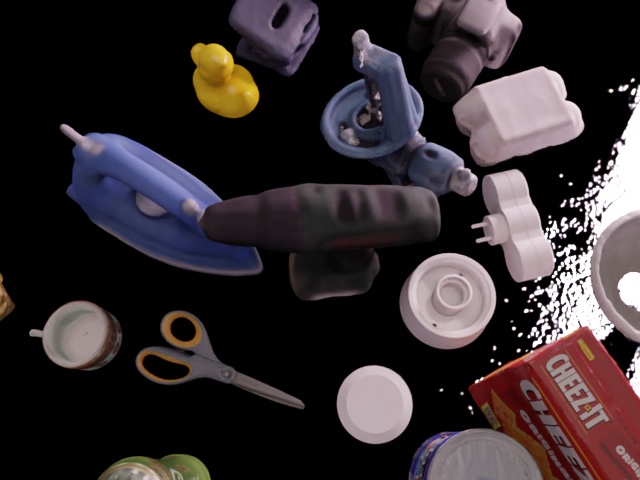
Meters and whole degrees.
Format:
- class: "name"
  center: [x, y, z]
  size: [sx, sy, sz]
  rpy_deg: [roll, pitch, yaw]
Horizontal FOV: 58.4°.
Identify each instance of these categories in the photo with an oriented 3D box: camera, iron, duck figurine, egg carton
- class: "camera"
  center: [0.175, -0.264, 0.755]
  size: [0.143, 0.101, 0.137]
  rpy_deg: [30, 74, 11]
- class: "iron"
  center: [-0.182, -0.047, 0.665]
  size: [0.258, 0.141, 0.119]
  rpy_deg: [29, 74, 11]
- class: "duck figurine"
  center: [-0.129, -0.217, 0.753]
  size: [0.104, 0.086, 0.077]
  rpy_deg: [41, 77, 14]
- class: "egg carton"
  center: [0.252, -0.157, 0.733]
  size: [0.150, 0.069, 0.107]
  rpy_deg: [-19, 71, -5]

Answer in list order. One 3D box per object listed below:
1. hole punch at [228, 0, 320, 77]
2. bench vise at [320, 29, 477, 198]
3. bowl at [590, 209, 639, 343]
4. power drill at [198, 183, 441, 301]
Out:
- class: "hole punch"
  center: [-0.058, -0.296, 0.777]
  size: [0.101, 0.091, 0.109]
  rpy_deg: [24, 73, 9]
- class: "bench vise"
  center: [0.094, -0.139, 0.650]
  size: [0.207, 0.220, 0.121]
  rpy_deg: [19, 72, 8]
- class: "bowl"
  center: [0.382, 0.051, 0.655]
  size: [0.167, 0.075, 0.167]
  rpy_deg: [0, 71, 1]
- class: "power drill"
  center: [0.006, 0.002, 0.609]
  size: [0.229, 0.208, 0.075]
  rpy_deg: [-8, 71, -1]
